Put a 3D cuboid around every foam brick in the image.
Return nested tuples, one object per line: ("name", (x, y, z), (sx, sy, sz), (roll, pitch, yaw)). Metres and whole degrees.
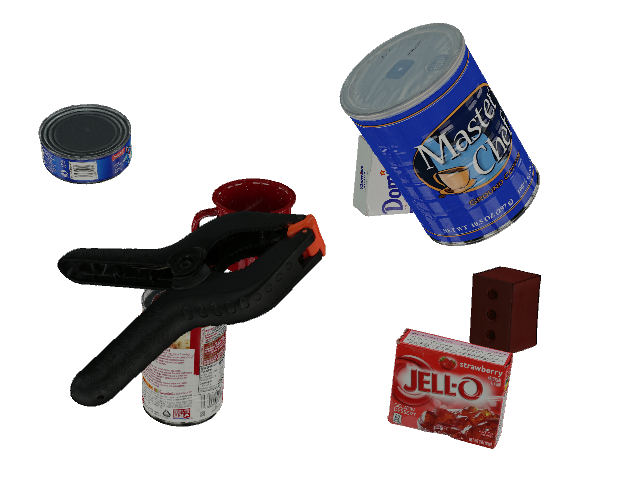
("foam brick", (0.191, 0.071, 1.103), (0.053, 0.078, 0.051), (13, 19, 43))

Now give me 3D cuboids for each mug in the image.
("mug", (-0.086, -0.012, 1.194), (0.117, 0.081, 0.093), (-6, 30, -15))

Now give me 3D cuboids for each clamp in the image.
("clamp", (-0.079, 0.034, 0.636), (0.171, 0.120, 0.039), (-16, -39, 9))

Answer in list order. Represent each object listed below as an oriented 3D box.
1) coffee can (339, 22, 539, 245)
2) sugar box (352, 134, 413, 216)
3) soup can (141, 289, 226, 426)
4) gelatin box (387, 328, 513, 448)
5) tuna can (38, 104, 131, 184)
("coffee can", (0.093, -0.080, 0.821), (0.103, 0.102, 0.140), (0, -43, 44))
("sugar box", (0.130, -0.082, 1.285), (0.176, 0.093, 0.048), (-7, 26, -22))
("soup can", (-0.110, 0.090, 0.859), (0.068, 0.102, 0.068), (4, 29, -2))
("gelatin box", (0.100, 0.115, 0.832), (0.089, 0.073, 0.030), (12, 23, 18))
("tuna can", (-0.222, -0.092, 1.014), (0.086, 0.034, 0.086), (3, 42, -3))
